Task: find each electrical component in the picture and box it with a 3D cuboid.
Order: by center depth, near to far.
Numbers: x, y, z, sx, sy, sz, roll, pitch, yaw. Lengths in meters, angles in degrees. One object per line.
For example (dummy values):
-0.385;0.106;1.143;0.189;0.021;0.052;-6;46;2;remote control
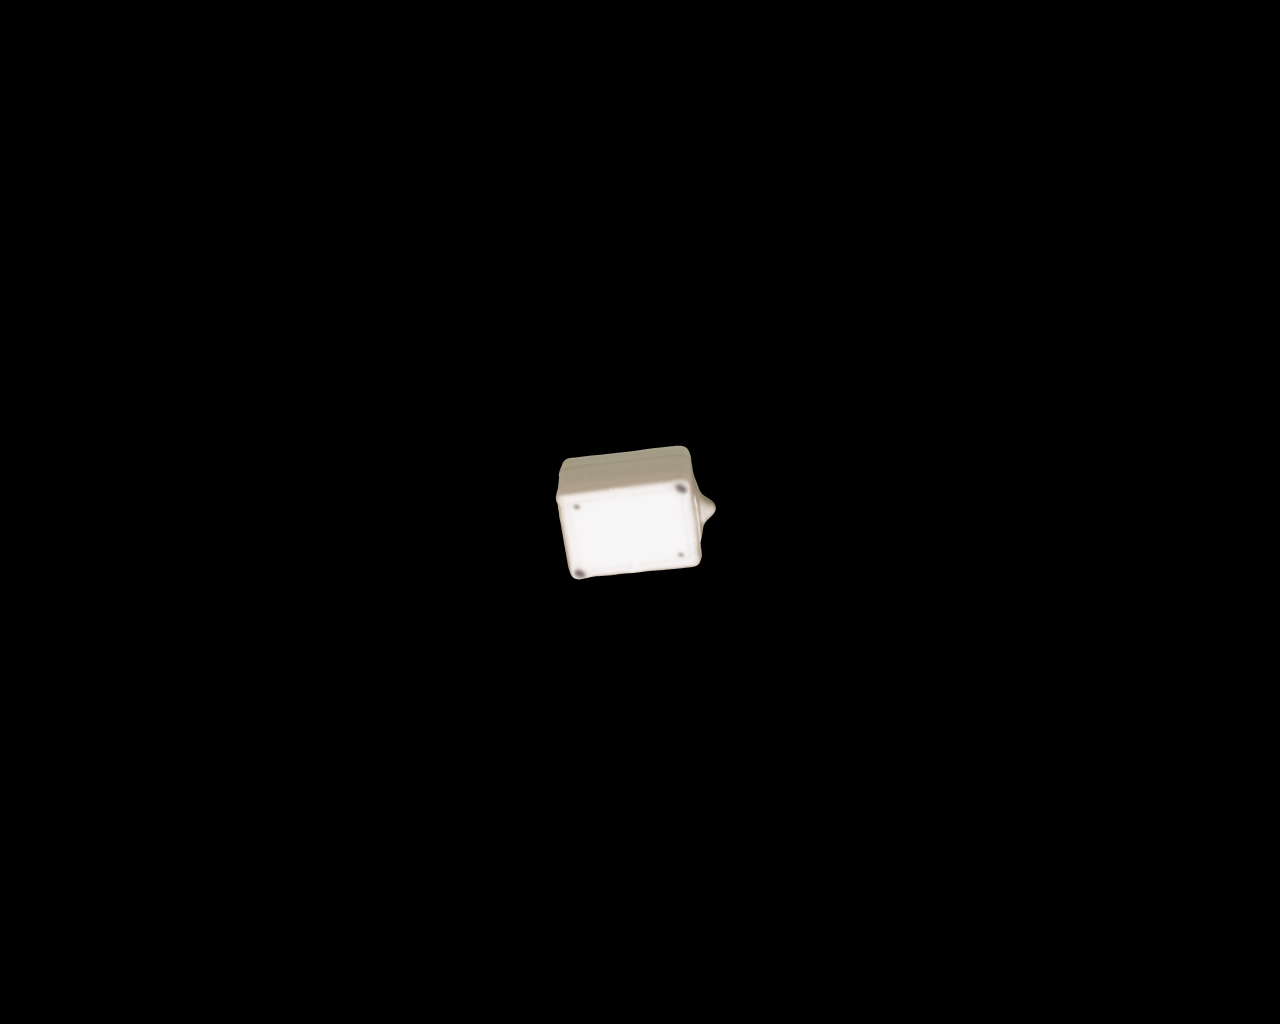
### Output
0.001;-0.003;0.650;0.096;0.061;0.061;-6;27;3;electrical component
